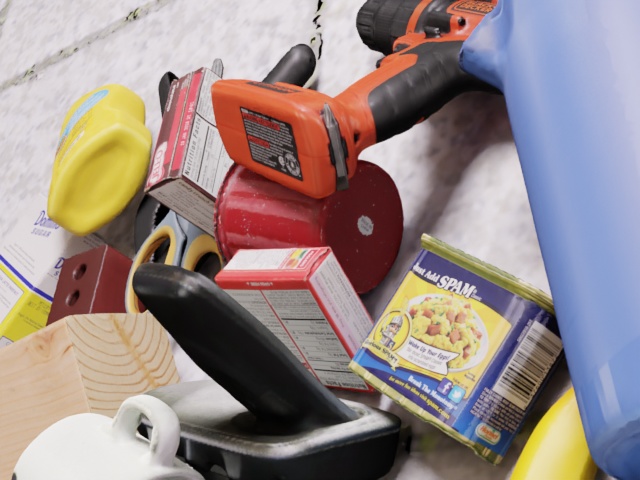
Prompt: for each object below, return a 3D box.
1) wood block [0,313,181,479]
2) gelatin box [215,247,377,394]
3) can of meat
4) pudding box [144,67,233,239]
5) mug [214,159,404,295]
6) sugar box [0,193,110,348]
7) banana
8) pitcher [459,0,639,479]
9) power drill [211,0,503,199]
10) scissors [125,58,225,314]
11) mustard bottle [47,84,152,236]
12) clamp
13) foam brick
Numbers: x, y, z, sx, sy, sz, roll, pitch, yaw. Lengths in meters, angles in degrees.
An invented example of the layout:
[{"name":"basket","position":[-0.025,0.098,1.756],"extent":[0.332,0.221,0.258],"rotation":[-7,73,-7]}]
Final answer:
[{"name":"wood block","position":[-0.197,0.125,0.711],"extent":[0.206,0.090,0.091],"rotation":[-25,75,29]},{"name":"gelatin box","position":[-0.008,0.045,0.609],"extent":[0.073,0.089,0.030],"rotation":[-2,39,43]},{"name":"can of meat","position":[0.073,0.055,0.551],"extent":[0.102,0.057,0.084],"rotation":[29,86,51]},{"name":"pudding box","position":[-0.057,-0.046,0.704],"extent":[0.039,0.113,0.090],"rotation":[-20,49,39]},{"name":"mug","position":[-0.004,0.001,0.650],"extent":[0.082,0.093,0.117],"rotation":[10,99,42]},{"name":"sugar box","position":[-0.250,0.053,0.871],"extent":[0.176,0.048,0.093],"rotation":[-53,40,-6]},{"name":"banana","position":[0.106,0.156,0.465],"extent":[0.070,0.037,0.198],"rotation":[-11,54,16]},{"name":"pitcher","position":[0.166,-0.020,0.475],"extent":[0.149,0.144,0.243],"rotation":[-34,45,39]},{"name":"power drill","position":[0.032,-0.099,0.638],"extent":[0.187,0.057,0.185],"rotation":[-29,31,-26]},{"name":"scissors","position":[-0.076,-0.032,0.739],"extent":[0.096,0.016,0.201],"rotation":[15,79,37]},{"name":"mustard bottle","position":[-0.180,-0.078,0.868],"extent":[0.096,0.058,0.192],"rotation":[-53,23,12]},{"name":"clamp","position":[-0.097,-0.053,0.806],"extent":[0.165,0.036,0.210],"rotation":[6,69,46]},{"name":"foam brick","position":[-0.162,0.053,0.781],"extent":[0.053,0.051,0.078],"rotation":[-18,51,34]}]
